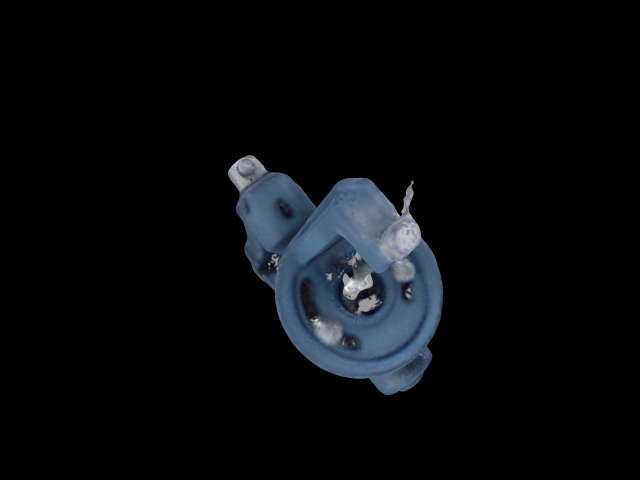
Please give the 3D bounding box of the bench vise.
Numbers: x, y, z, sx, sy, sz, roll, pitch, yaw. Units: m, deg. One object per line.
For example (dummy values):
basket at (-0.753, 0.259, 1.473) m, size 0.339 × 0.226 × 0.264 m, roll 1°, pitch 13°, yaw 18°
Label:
bench vise at (-0.003, 0.011, 0.396) m, size 0.207 × 0.220 × 0.122 m, roll 29°, pitch 68°, yaw 13°
